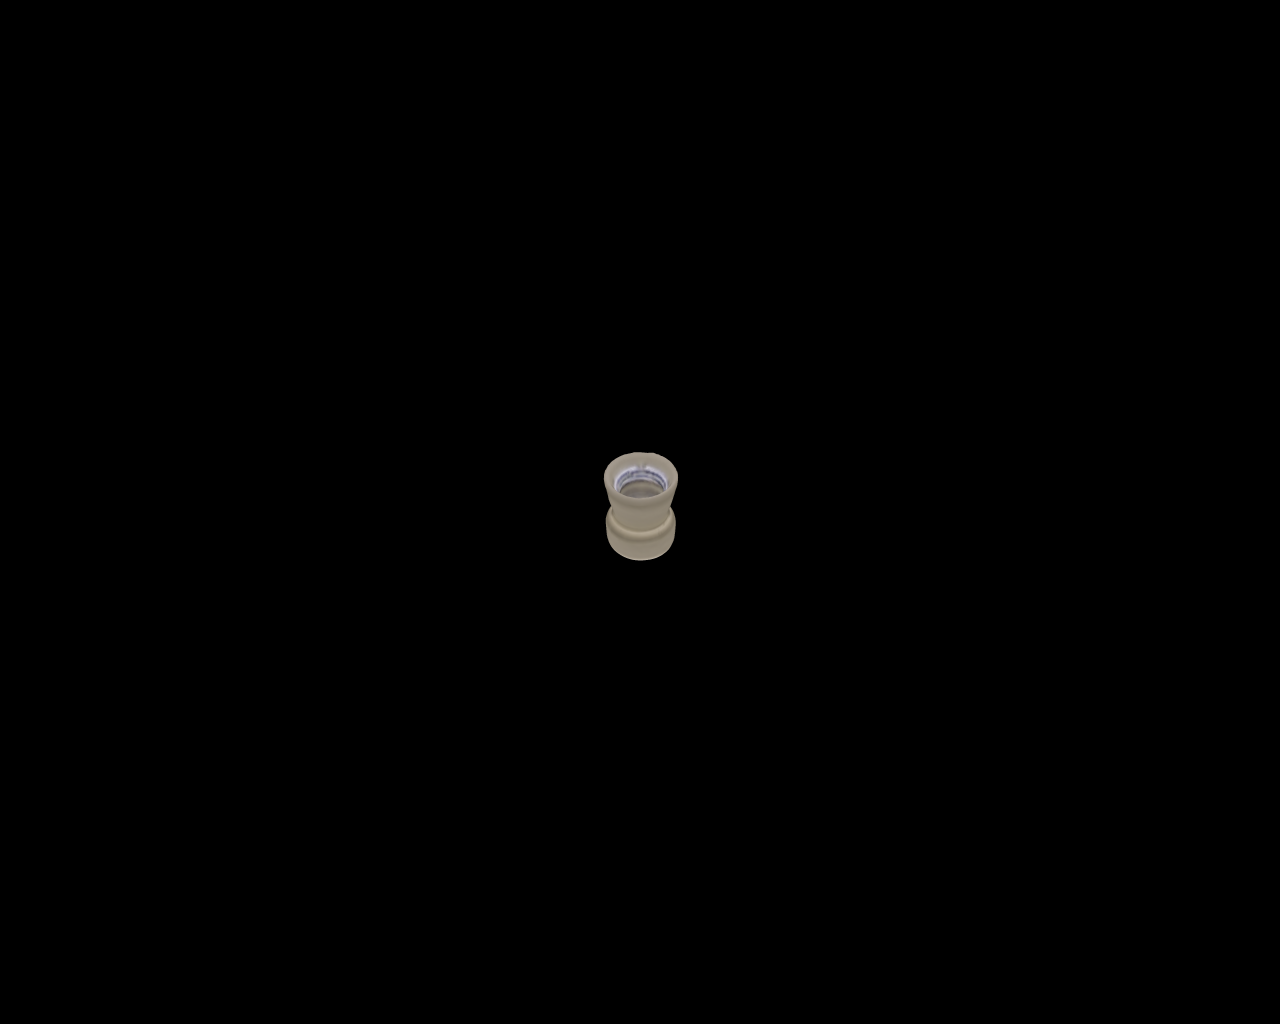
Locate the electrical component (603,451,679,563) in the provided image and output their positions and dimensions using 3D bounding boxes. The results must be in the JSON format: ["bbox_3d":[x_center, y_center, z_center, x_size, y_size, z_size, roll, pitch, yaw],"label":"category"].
[{"bbox_3d":[0.001,-0.003,0.650,0.045,0.055,0.045,0,44,0],"label":"electrical component"}]
